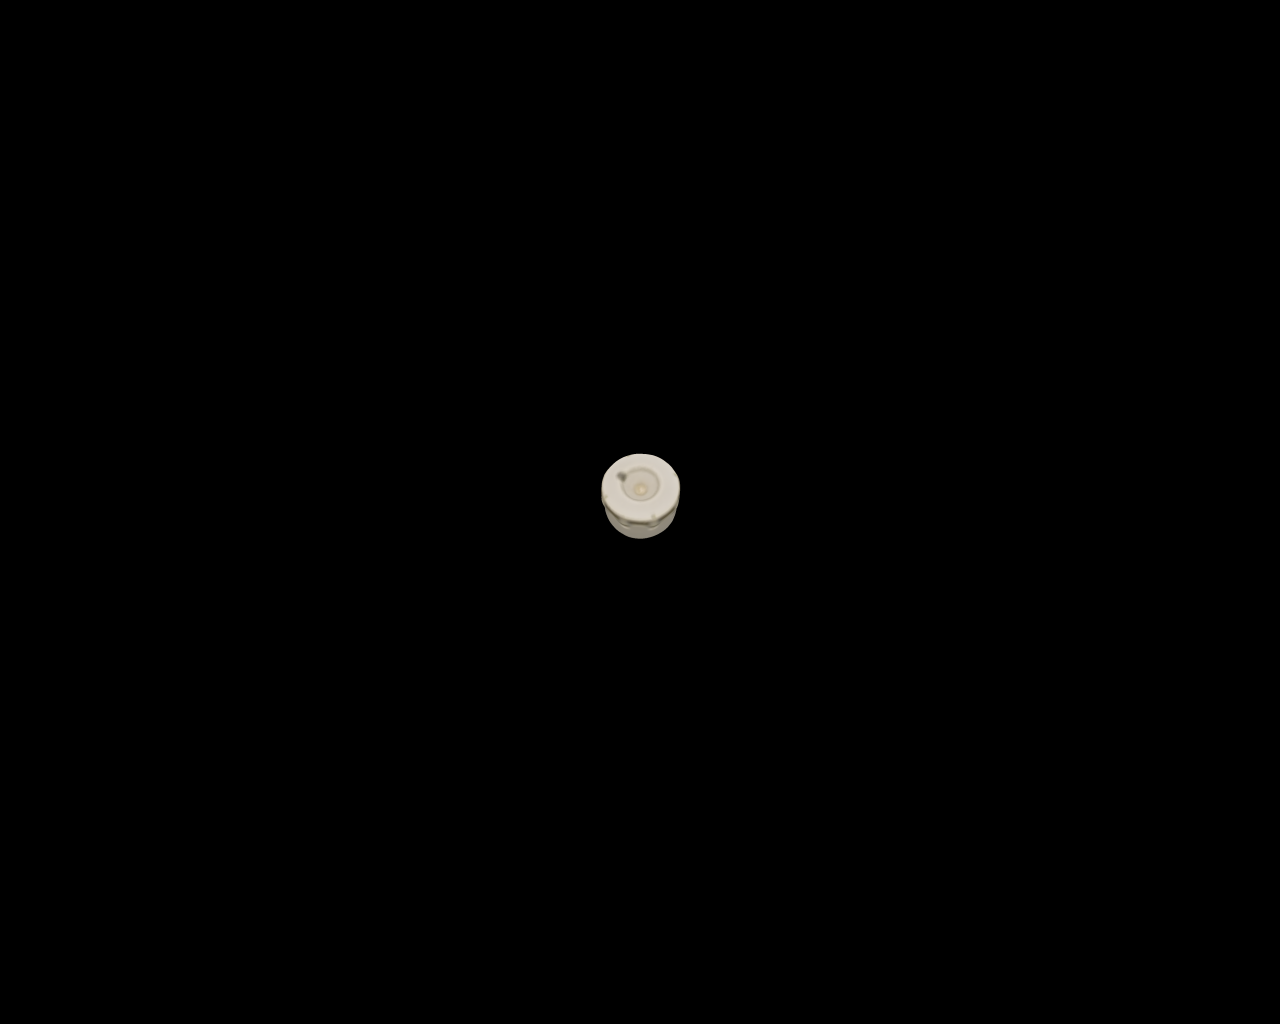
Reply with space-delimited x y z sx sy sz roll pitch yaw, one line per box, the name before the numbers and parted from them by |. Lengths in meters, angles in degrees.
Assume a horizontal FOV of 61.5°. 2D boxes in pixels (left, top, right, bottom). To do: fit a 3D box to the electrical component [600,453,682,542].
electrical component | 0.001 -0.003 0.650 0.048 0.048 0.062 0 -27 0
